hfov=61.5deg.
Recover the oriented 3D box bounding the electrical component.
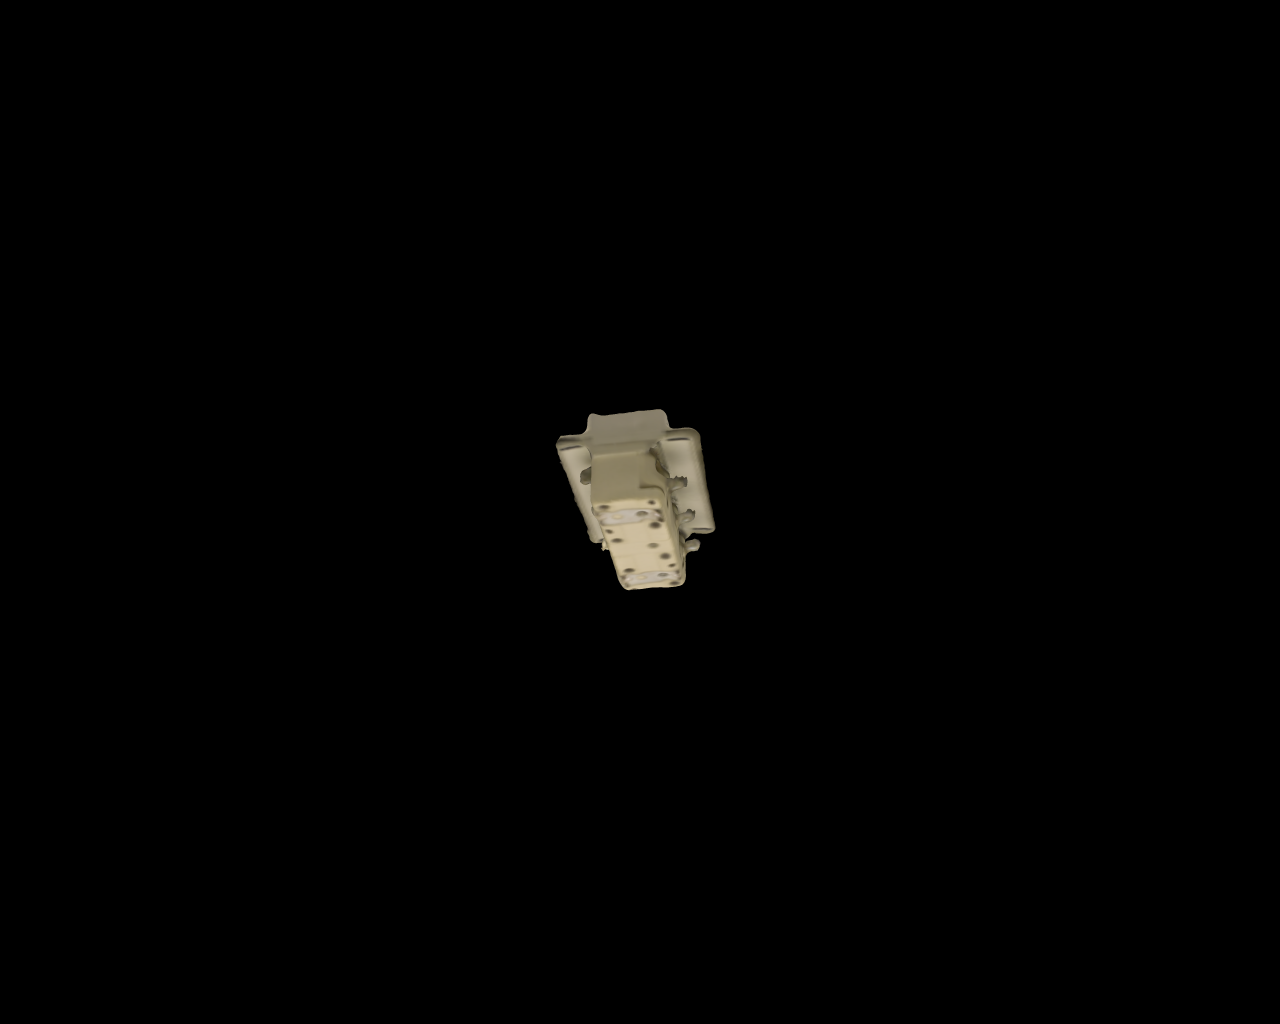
[{"bbox_3d":[0.001,-0.003,0.650,0.079,0.063,0.121,-4,-29,7],"label":"electrical component"}]
